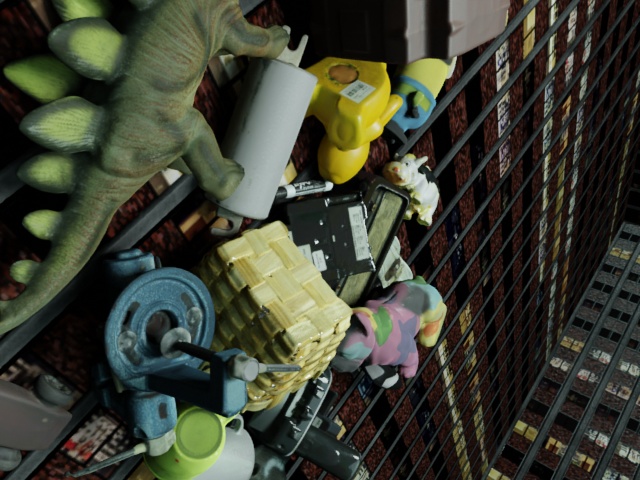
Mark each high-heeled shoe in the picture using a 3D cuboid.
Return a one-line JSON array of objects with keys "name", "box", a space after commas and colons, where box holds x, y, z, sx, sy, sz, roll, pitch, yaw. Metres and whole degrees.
[{"name": "high-heeled shoe", "box": [0.112, 0.171, 0.969, 0.145, 0.086, 0.248, -46, 124, 4]}]

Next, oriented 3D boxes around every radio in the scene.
[{"name": "radio", "box": [0.044, 0.008, 0.822, 0.131, 0.073, 0.229, 25, 88, -55]}]

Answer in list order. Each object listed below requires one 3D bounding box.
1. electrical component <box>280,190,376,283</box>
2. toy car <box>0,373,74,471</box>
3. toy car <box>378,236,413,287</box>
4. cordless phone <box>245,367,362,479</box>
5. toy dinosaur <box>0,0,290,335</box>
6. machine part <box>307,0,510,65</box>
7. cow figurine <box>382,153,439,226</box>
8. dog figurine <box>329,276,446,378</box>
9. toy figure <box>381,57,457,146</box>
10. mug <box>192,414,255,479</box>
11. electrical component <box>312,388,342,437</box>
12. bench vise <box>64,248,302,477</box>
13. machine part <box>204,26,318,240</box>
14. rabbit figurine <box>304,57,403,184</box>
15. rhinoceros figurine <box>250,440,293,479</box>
[{"name": "electrical component", "box": [-0.001, -0.002, 0.716, 0.134, 0.058, 0.114, -9, 96, -8]}, {"name": "toy car", "box": [-0.306, 0.134, 0.454, 0.089, 0.053, 0.202, -55, 139, -9]}, {"name": "toy car", "box": [0.121, 0.051, 0.963, 0.073, 0.056, 0.201, -54, 142, -18]}, {"name": "cordless phone", "box": [-0.005, 0.263, 0.801, 0.146, 0.184, 0.088, -60, 178, -11]}, {"name": "toy dinosaur", "box": [-0.160, -0.115, 0.471, 0.198, 0.105, 0.471, 29, 76, -47]}, {"name": "machine part", "box": [0.100, -0.276, 0.628, 0.201, 0.201, 0.087, -34, 131, -38]}, {"name": "cow figurine", "box": [0.162, -0.102, 0.922, 0.098, 0.068, 0.167, -63, 148, -16]}, {"name": "dog figurine", "box": [0.086, 0.114, 0.789, 0.191, 0.109, 0.219, -58, 141, -8]}, {"name": "toy figure", "box": [0.143, -0.235, 0.815, 0.180, 0.082, 0.089, -59, 146, -8]}, {"name": "mug", "box": [-0.149, 0.286, 0.722, 0.107, 0.081, 0.109, 12, 104, -45]}, {"name": "electrical component", "box": [-0.005, 0.315, 0.932, 0.119, 0.075, 0.047, -60, 143, -15]}, {"name": "bench vise", "box": [-0.145, 0.123, 0.516, 0.129, 0.241, 0.223, 1, 92, -49]}, {"name": "machine part", "box": [-0.066, -0.113, 0.599, 0.079, 0.079, 0.243, 7, 107, -54]}, {"name": "rabbit figurine", "box": [0.031, -0.156, 0.710, 0.162, 0.122, 0.173, -53, 157, -35]}, {"name": "rhinoceros figurine", "box": [-0.091, 0.353, 0.837, 0.190, 0.073, 0.111, -44, 140, -30]}]
